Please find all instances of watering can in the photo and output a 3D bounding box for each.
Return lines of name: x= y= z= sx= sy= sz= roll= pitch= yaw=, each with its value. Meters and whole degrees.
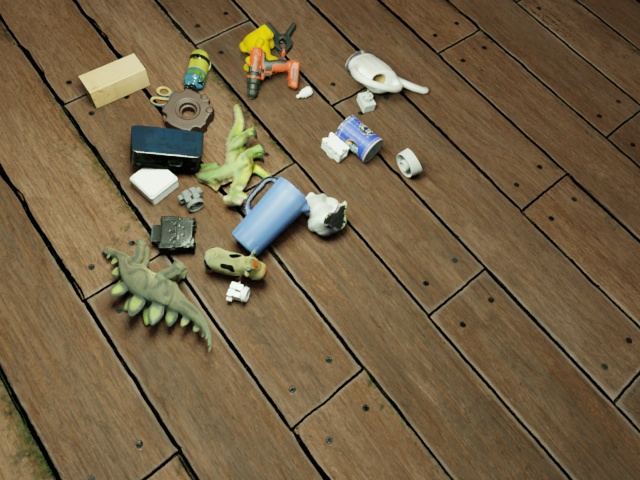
watering can: x=0.240 y=-0.619 z=1.952 sx=0.349 sy=0.102 sz=0.228 roll=-5 pitch=45 yaw=-38

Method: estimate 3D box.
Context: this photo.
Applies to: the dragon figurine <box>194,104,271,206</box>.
dragon figurine: x=-0.309 y=-0.274 z=1.728 sx=0.243 sy=0.119 sz=0.418 roll=-23 pitch=60 yaw=-8

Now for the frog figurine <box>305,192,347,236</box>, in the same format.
frog figurine: x=0.005 y=-0.084 z=1.678 sx=0.160 sy=0.120 sz=0.139 roll=19 pitch=67 yaw=43
